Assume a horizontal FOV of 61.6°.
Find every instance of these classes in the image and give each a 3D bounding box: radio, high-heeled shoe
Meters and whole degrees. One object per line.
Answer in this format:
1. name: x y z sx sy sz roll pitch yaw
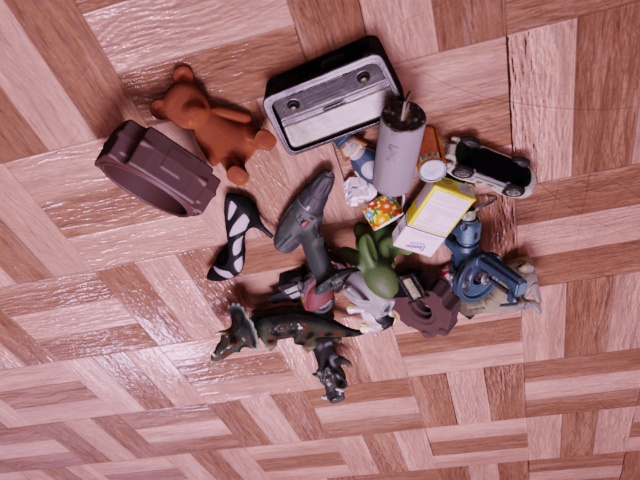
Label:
1. radio: 0.022 -0.249 0.937 0.230 0.073 0.131 -18 132 16
2. high-heeled shoe: -0.215 0.000 1.189 0.249 0.086 0.145 -37 118 27

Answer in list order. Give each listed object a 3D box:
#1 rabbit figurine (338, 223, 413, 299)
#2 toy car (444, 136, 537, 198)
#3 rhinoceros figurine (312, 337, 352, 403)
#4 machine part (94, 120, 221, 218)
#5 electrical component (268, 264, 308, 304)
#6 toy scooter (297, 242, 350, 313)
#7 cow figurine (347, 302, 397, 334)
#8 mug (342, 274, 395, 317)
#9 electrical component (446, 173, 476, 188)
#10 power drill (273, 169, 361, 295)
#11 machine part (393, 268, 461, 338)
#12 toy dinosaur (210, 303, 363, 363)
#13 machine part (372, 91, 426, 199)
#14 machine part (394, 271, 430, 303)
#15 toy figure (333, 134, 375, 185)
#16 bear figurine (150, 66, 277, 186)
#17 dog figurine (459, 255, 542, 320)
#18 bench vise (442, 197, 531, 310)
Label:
1. rabbit figurine: 0.128 0.040 1.146 0.159 0.170 0.121 34 126 -28
2. toy car: 0.325 -0.138 1.031 0.202 0.073 0.056 17 169 -14
3. rhinoceros figurine: 0.028 0.337 1.433 0.073 0.190 0.112 -30 153 27
4. machine part: -0.304 -0.123 1.000 0.201 0.087 0.202 34 163 -28
5. electrical component: -0.068 0.115 1.313 0.119 0.048 0.074 -26 127 26
6. toy scooter: 0.014 0.077 1.229 0.184 0.075 0.135 -43 128 -1
7. cow figurine: 0.120 0.156 1.316 0.098 0.068 0.167 -9 128 33
8. mug: 0.109 0.122 1.200 0.109 0.107 0.080 0 121 -52
9. electrical component: 0.262 -0.110 1.083 0.078 0.045 0.102 20 131 -19
10. power drill: -0.002 -0.003 1.105 0.232 0.086 0.207 -43 75 43
11. machine part: 0.246 0.152 1.275 0.180 0.056 0.179 28 140 26
12. toy dinosaur: -0.070 0.210 1.318 0.405 0.131 0.192 -7 165 -1
13. machine part: 0.135 -0.154 0.938 0.079 0.079 0.243 2 147 0
14. machine part: 0.182 0.112 1.230 0.084 0.039 0.139 51 143 -12
15. toy figure: 0.078 -0.165 1.032 0.154 0.058 0.064 40 85 -29
16. bear figurine: -0.193 -0.206 0.958 0.120 0.132 0.195 -49 125 3
17. dog figurine: 0.402 0.112 1.242 0.191 0.121 0.172 -11 130 15
18. bench vise: 0.338 0.050 1.096 0.129 0.241 0.223 -9 122 -26
